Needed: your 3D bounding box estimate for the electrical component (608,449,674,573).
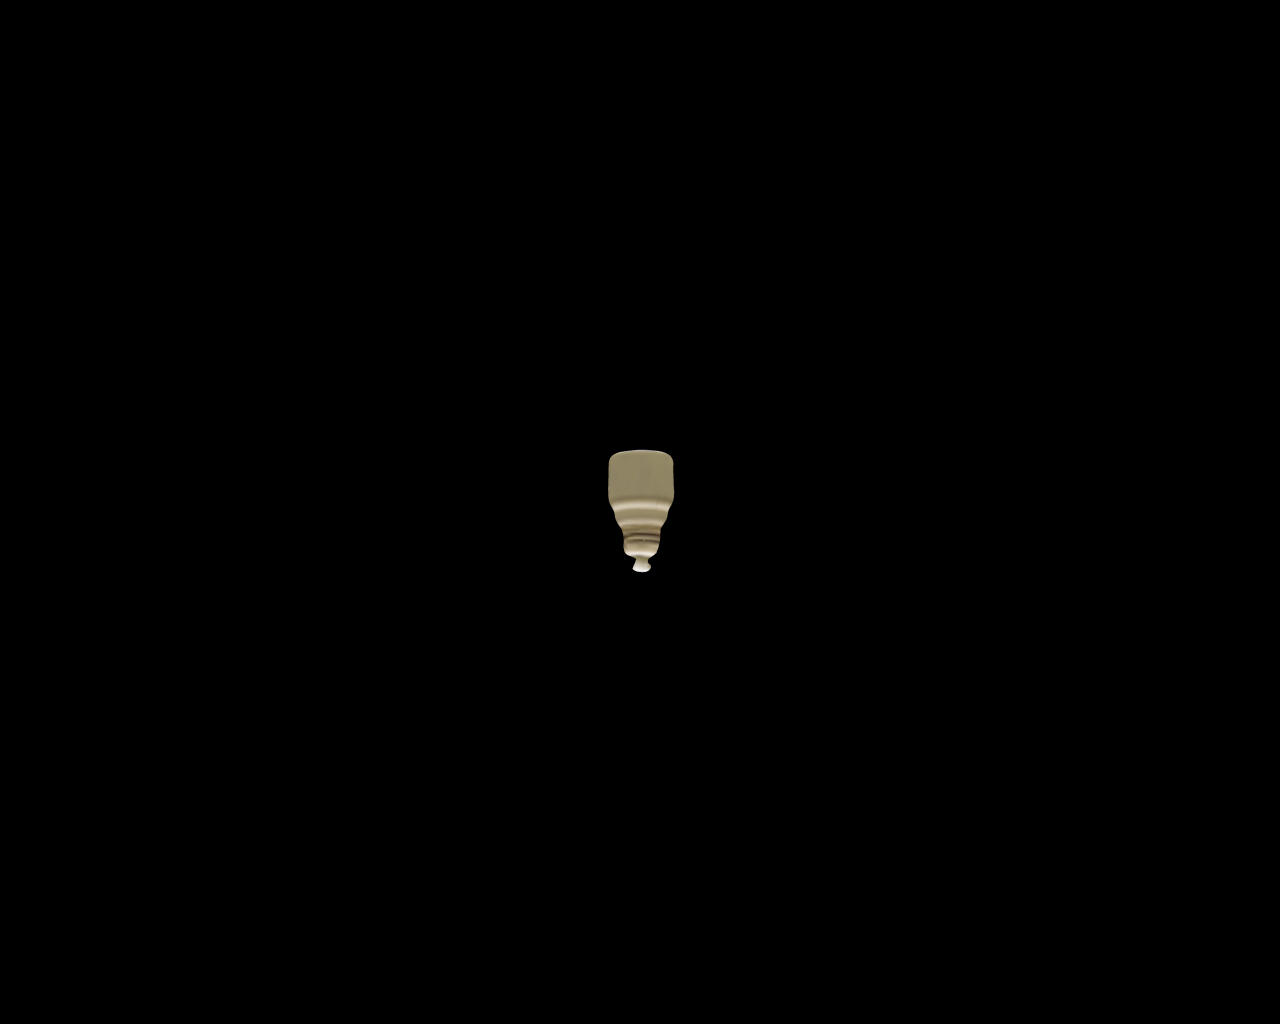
[{"bbox_3d":[0.001,-0.003,0.650,0.040,0.078,0.040,0,-10,0],"label":"electrical component"}]
